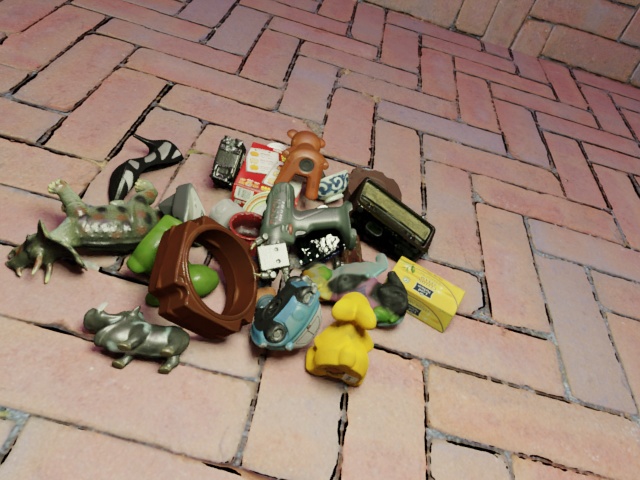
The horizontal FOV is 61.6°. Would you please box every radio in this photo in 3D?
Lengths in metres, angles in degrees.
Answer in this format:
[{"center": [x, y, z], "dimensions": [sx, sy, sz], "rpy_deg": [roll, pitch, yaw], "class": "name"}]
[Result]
[{"center": [0.172, -0.044, 1.347], "dimensions": [0.229, 0.073, 0.131], "rpy_deg": [35, 38, -3], "class": "radio"}]

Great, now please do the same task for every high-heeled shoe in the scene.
[{"center": [-0.423, -0.158, 1.323], "dimensions": [0.145, 0.086, 0.249], "rpy_deg": [31, 51, -33], "class": "high-heeled shoe"}]

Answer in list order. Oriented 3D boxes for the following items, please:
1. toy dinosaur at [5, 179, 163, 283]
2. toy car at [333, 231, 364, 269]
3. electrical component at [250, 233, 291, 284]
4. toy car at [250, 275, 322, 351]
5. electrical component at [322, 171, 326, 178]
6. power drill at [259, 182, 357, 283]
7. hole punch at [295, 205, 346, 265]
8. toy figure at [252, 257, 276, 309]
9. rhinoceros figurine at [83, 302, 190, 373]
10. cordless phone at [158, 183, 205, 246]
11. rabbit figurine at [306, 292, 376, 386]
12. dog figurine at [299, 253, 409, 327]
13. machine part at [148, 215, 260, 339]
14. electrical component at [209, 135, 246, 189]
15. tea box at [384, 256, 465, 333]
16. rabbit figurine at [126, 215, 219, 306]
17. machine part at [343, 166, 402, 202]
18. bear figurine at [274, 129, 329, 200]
[{"center": [-0.430, -0.028, 1.125], "dimensions": [0.405, 0.131, 0.192], "rpy_deg": [-11, 61, -36], "class": "toy dinosaur"}, {"center": [0.073, 0.013, 1.309], "dimensions": [0.089, 0.053, 0.202], "rpy_deg": [8, 42, -8], "class": "toy car"}, {"center": [-0.099, 0.038, 1.070], "dimensions": [0.078, 0.045, 0.102], "rpy_deg": [-4, 77, -8], "class": "electrical component"}, {"center": [-0.051, 0.151, 1.030], "dimensions": [0.102, 0.161, 0.109], "rpy_deg": [45, -7, -25], "class": "toy car"}, {"center": [-0.008, -0.195, 1.461], "dimensions": [0.063, 0.021, 0.094], "rpy_deg": [64, 10, -4], "class": "electrical component"}, {"center": [-0.029, -0.014, 1.161], "dimensions": [0.207, 0.086, 0.232], "rpy_deg": [-2, 64, -3], "class": "power drill"}, {"center": [-0.003, -0.004, 1.258], "dimensions": [0.142, 0.092, 0.116], "rpy_deg": [-28, 76, -8], "class": "hole punch"}, {"center": [-0.123, 0.104, 1.127], "dimensions": [0.064, 0.057, 0.155], "rpy_deg": [-23, 56, -6], "class": "toy figure"}, {"center": [-0.331, 0.169, 0.966], "dimensions": [0.190, 0.073, 0.112], "rpy_deg": [15, 42, -4], "class": "rhinoceros figurine"}, {"center": [-0.250, -0.020, 1.157], "dimensions": [0.089, 0.146, 0.184], "rpy_deg": [-40, 69, -16], "class": "cordless phone"}, {"center": [0.049, 0.170, 1.025], "dimensions": [0.122, 0.162, 0.173], "rpy_deg": [15, 56, 8], "class": "rabbit figurine"}, {"center": [0.056, 0.117, 1.148], "dimensions": [0.219, 0.108, 0.192], "rpy_deg": [-10, 51, -24], "class": "dog figurine"}, {"center": [-0.210, 0.070, 1.018], "dimensions": [0.200, 0.087, 0.201], "rpy_deg": [38, 45, -40], "class": "machine part"}, {"center": [-0.231, -0.192, 1.360], "dimensions": [0.058, 0.134, 0.115], "rpy_deg": [20, 84, -2], "class": "electrical component"}, {"center": [0.234, 0.122, 1.233], "dimensions": [0.170, 0.068, 0.098], "rpy_deg": [30, 41, 11], "class": "tea box"}, {"center": [-0.287, 0.056, 1.081], "dimensions": [0.170, 0.121, 0.159], "rpy_deg": [36, 45, -3], "class": "rabbit figurine"}, {"center": [0.142, -0.131, 1.491], "dimensions": [0.179, 0.056, 0.179], "rpy_deg": [11, 42, -10], "class": "machine part"}, {"center": [-0.047, -0.203, 1.371], "dimensions": [0.120, 0.131, 0.196], "rpy_deg": [16, 22, -13], "class": "bear figurine"}]
